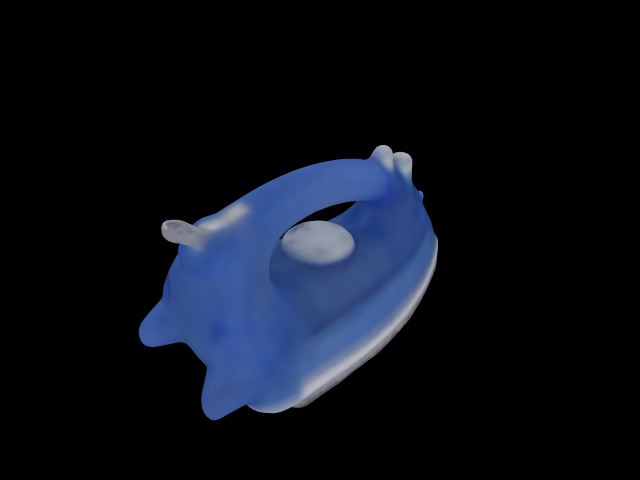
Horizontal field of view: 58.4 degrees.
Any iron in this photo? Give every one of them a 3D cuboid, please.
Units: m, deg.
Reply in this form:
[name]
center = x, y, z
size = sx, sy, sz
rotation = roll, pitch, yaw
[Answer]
[iron]
center = 0.004, 0.001, 0.400
size = 0.259, 0.141, 0.118
rotation = -29, 46, -33
